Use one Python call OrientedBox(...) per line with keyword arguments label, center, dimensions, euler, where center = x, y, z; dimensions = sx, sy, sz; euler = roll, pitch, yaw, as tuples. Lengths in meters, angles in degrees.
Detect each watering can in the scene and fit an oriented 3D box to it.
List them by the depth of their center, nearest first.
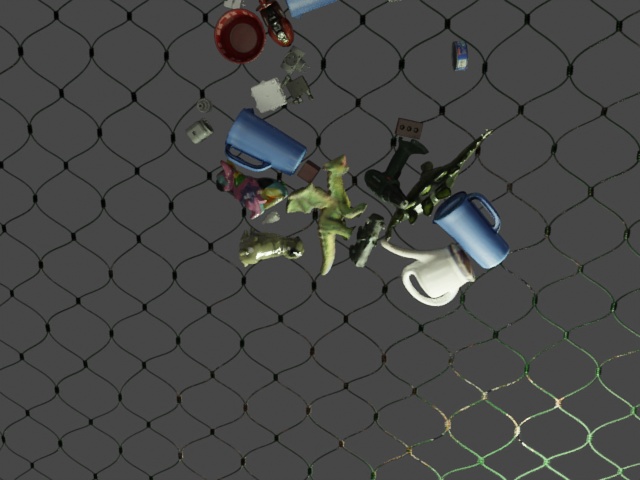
OrientedBox(label="watering can", center=(0.358, 0.081, 1.658), dimensions=(0.223, 0.106, 0.342), euler=(-29, 120, 17))

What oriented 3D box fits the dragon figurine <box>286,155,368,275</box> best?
OrientedBox(label="dragon figurine", center=(0.005, -0.084, 1.660), dimensions=(0.242, 0.124, 0.404), euler=(27, 113, -5))
